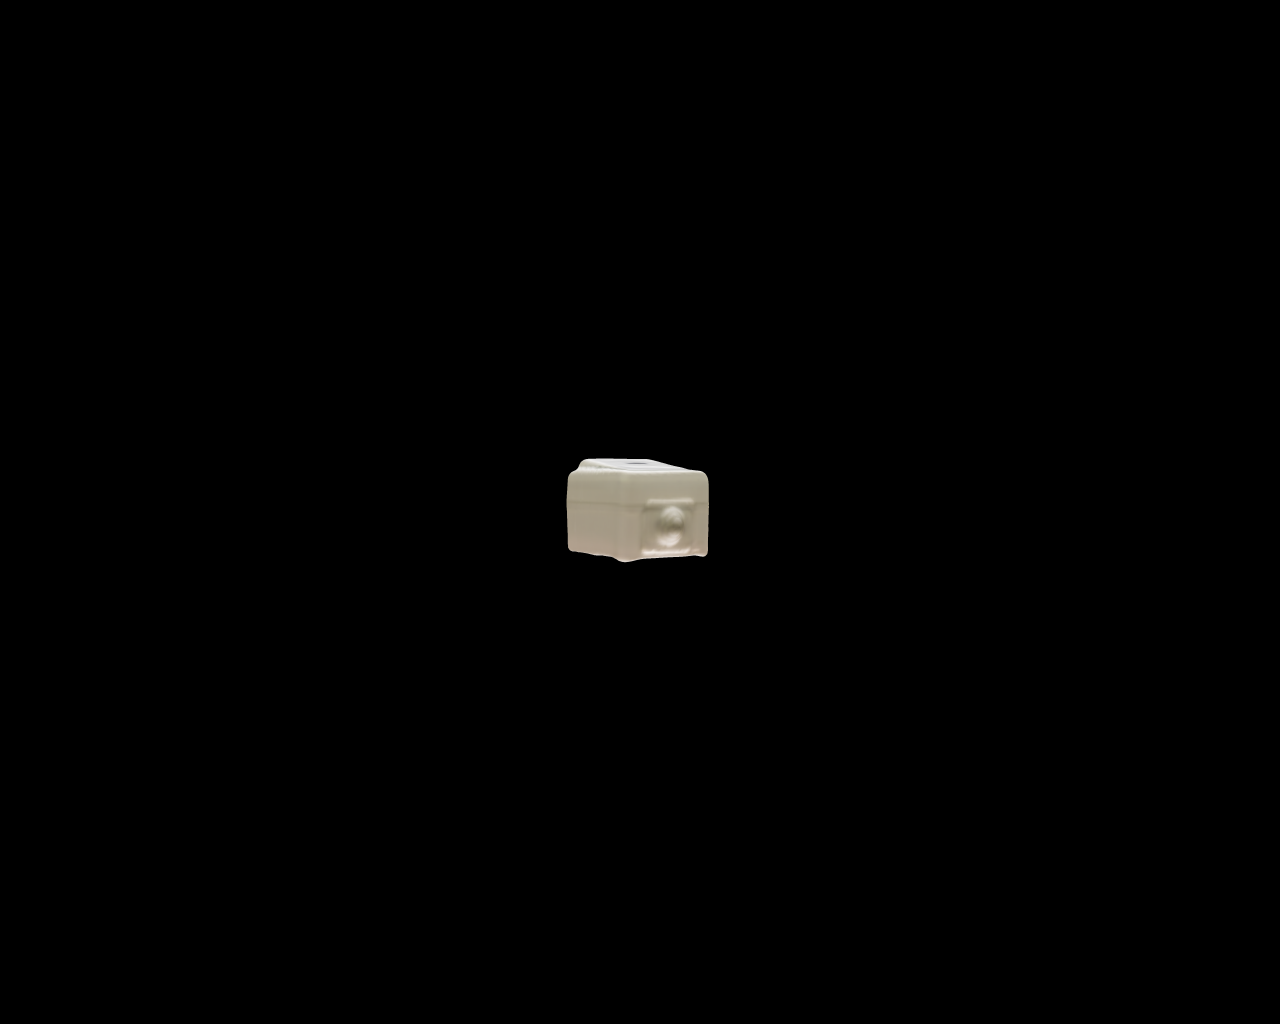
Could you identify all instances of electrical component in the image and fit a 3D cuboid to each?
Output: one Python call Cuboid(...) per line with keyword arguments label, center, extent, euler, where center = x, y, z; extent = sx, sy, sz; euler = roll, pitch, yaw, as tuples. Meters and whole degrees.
Cuboid(label="electrical component", center=(0.001, -0.003, 0.650), extent=(0.062, 0.061, 0.096), euler=(-1, 3, -28))
